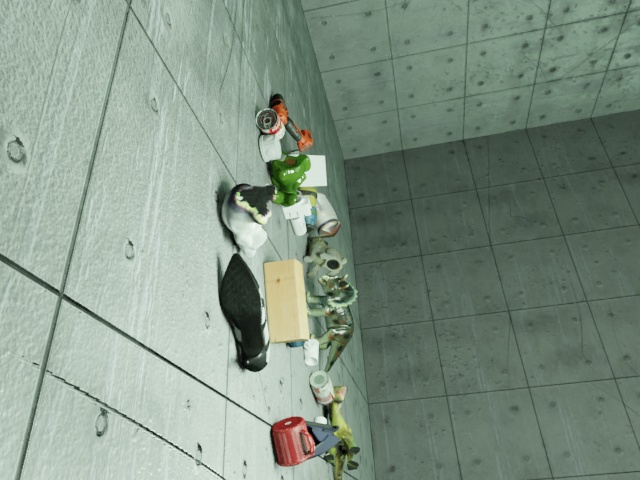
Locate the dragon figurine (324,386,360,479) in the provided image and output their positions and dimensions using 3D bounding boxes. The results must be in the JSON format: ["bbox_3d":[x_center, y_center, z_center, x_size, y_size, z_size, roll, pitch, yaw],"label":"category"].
[{"bbox_3d":[0.064,0.678,1.839,0.248,0.122,0.401,-98,-171,-55],"label":"dragon figurine"}]

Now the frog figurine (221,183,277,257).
[{"bbox_3d":[-0.167,-0.042,1.136,0.156,0.122,0.140,-56,-144,44],"label":"frog figurine"}]

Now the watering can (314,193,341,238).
[{"bbox_3d":[0.006,-0.107,2.134,0.227,0.104,0.343,62,2,17],"label":"watering can"}]
